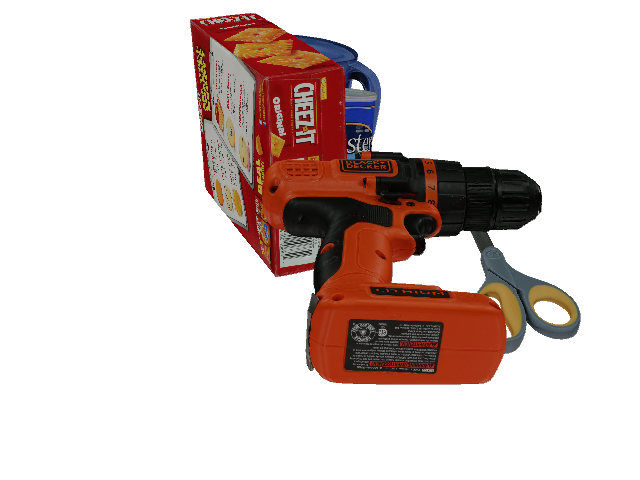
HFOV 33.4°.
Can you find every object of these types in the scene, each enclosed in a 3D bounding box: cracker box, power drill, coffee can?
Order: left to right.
[{"bbox_3d":[-0.045,-0.089,0.896,0.072,0.164,0.214,-10,25,-18],"label":"cracker box"},{"bbox_3d":[0.004,-0.092,1.152,0.103,0.140,0.103,4,12,-1],"label":"coffee can"},{"bbox_3d":[0.057,0.009,0.642,0.184,0.057,0.187,0,31,-3],"label":"power drill"}]

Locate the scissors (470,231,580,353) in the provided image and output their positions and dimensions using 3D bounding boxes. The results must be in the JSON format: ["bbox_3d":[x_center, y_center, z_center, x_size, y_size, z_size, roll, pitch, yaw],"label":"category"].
[{"bbox_3d":[0.165,0.022,0.902,0.096,0.016,0.201,4,39,4],"label":"scissors"}]

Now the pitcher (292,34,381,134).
[{"bbox_3d":[-0.023,-0.131,1.357,0.144,0.243,0.149,-3,25,-22],"label":"pitcher"}]
